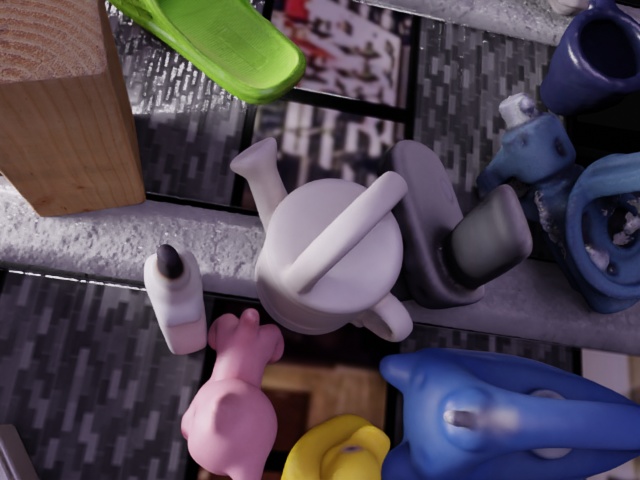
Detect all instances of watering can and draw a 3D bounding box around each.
[{"bbox_3d":[0.002,0.003,0.417,0.173,0.194,0.101,26,70,-2],"label":"watering can"}]

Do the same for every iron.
[{"bbox_3d":[0.179,0.140,0.439,0.258,0.141,0.118,5,73,-10],"label":"iron"}]

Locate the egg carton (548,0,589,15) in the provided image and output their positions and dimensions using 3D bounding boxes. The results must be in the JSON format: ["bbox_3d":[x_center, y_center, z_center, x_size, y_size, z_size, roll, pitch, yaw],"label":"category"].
[{"bbox_3d":[0.247,-0.318,0.628,0.150,0.069,0.107,27,70,-2],"label":"egg carton"}]

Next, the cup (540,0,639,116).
[{"bbox_3d":[0.265,-0.179,0.576,0.092,0.095,0.118,6,72,-9],"label":"cup"}]

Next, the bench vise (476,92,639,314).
[{"bbox_3d":[0.225,-0.037,0.460,0.207,0.219,0.122,36,70,1],"label":"bench vise"}]

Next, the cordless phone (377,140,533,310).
[{"bbox_3d":[0.106,-0.026,0.451,0.094,0.185,0.147,-15,77,-15],"label":"cordless phone"}]

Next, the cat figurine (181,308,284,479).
[{"bbox_3d":[-0.060,0.111,0.412,0.067,0.117,0.128,12,72,-7],"label":"cat figurine"}]

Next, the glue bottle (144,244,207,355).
[{"bbox_3d":[-0.100,0.034,0.398,0.037,0.173,0.078,-14,76,-14],"label":"glue bottle"}]

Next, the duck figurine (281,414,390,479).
[{"bbox_3d":[0.015,0.179,0.424,0.077,0.086,0.105,39,70,2],"label":"duck figurine"}]
